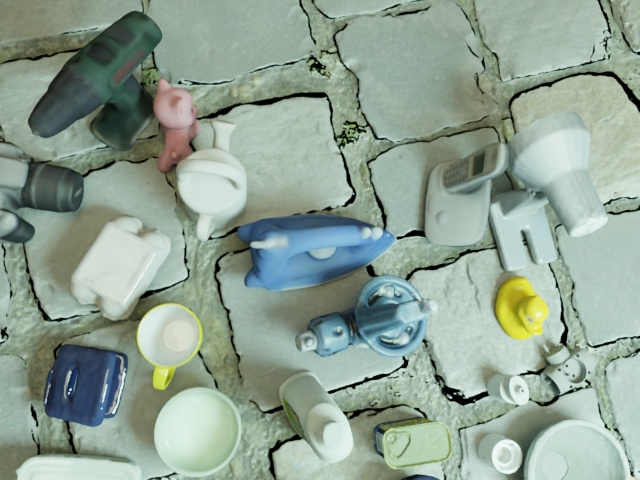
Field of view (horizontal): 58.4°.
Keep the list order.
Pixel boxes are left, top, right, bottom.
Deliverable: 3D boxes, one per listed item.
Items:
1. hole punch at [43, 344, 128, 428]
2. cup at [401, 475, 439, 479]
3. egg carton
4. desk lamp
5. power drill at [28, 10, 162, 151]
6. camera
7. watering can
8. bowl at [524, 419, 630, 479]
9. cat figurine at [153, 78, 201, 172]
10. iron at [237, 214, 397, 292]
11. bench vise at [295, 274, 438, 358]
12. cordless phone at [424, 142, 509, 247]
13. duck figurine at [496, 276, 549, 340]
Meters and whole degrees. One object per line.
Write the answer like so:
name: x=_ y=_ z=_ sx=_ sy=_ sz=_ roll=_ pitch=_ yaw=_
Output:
hole punch: x=-0.336 y=0.206 z=0.810 sx=0.101 sy=0.091 sz=0.109 roll=9 pitch=79 yaw=-6
cup: x=0.132 y=0.394 z=0.841 sx=0.118 sy=0.095 sz=0.091 roll=-32 pitch=85 yaw=-12
egg carton: x=-0.299 y=0.039 z=0.856 sx=0.107 sy=0.069 sz=0.150 roll=29 pitch=77 yaw=-2
desk lamp: x=0.352 y=-0.070 z=0.894 sx=0.118 sy=0.213 sz=0.203 roll=-13 pitch=82 yaw=-10
power drill: x=-0.307 y=-0.210 z=0.828 sx=0.075 sy=0.208 sz=0.230 roll=32 pitch=77 yaw=-1
camera: x=-0.430 y=-0.067 z=0.840 sx=0.137 sy=0.100 sz=0.143 roll=9 pitch=79 yaw=-6
watering can: x=-0.158 y=-0.090 z=0.835 sx=0.101 sy=0.194 sz=0.173 roll=-12 pitch=82 yaw=-9
bowl: x=0.386 y=0.361 z=0.893 sx=0.167 sy=0.074 sz=0.167 roll=1 pitch=80 yaw=-8
cat figurine: x=-0.222 y=-0.176 z=0.880 sx=0.067 sy=0.117 sz=0.128 roll=1 pitch=80 yaw=-7
iron: x=0.008 y=0.003 z=0.869 sx=0.258 sy=0.141 sz=0.119 roll=-9 pitch=81 yaw=-9
bench vise: x=0.077 y=0.128 z=0.816 sx=0.207 sy=0.219 sz=0.121 roll=-34 pitch=86 yaw=-12
cordless phone: x=0.233 y=-0.069 z=0.891 sx=0.094 sy=0.185 sz=0.148 roll=6 pitch=79 yaw=-7
duck figurine: x=0.334 y=0.108 z=0.925 sx=0.077 sy=0.086 sz=0.104 roll=-2 pitch=80 yaw=-8
